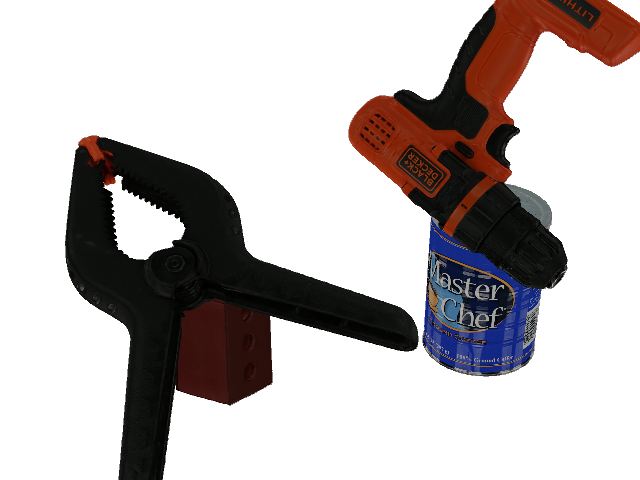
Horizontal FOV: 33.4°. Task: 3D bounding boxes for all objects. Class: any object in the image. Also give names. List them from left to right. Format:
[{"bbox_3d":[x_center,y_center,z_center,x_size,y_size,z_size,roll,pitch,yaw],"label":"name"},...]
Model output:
[{"bbox_3d":[-0.061,0.019,0.552,0.164,0.210,0.036,-25,-29,-11],"label":"clamp"},{"bbox_3d":[-0.070,0.069,0.764,0.051,0.078,0.052,8,17,35],"label":"foam brick"},{"bbox_3d":[0.144,0.033,0.938,0.103,0.140,0.103,0,31,0],"label":"coffee can"},{"bbox_3d":[0.134,-0.084,0.724,0.184,0.188,0.057,41,14,13],"label":"power drill"}]
